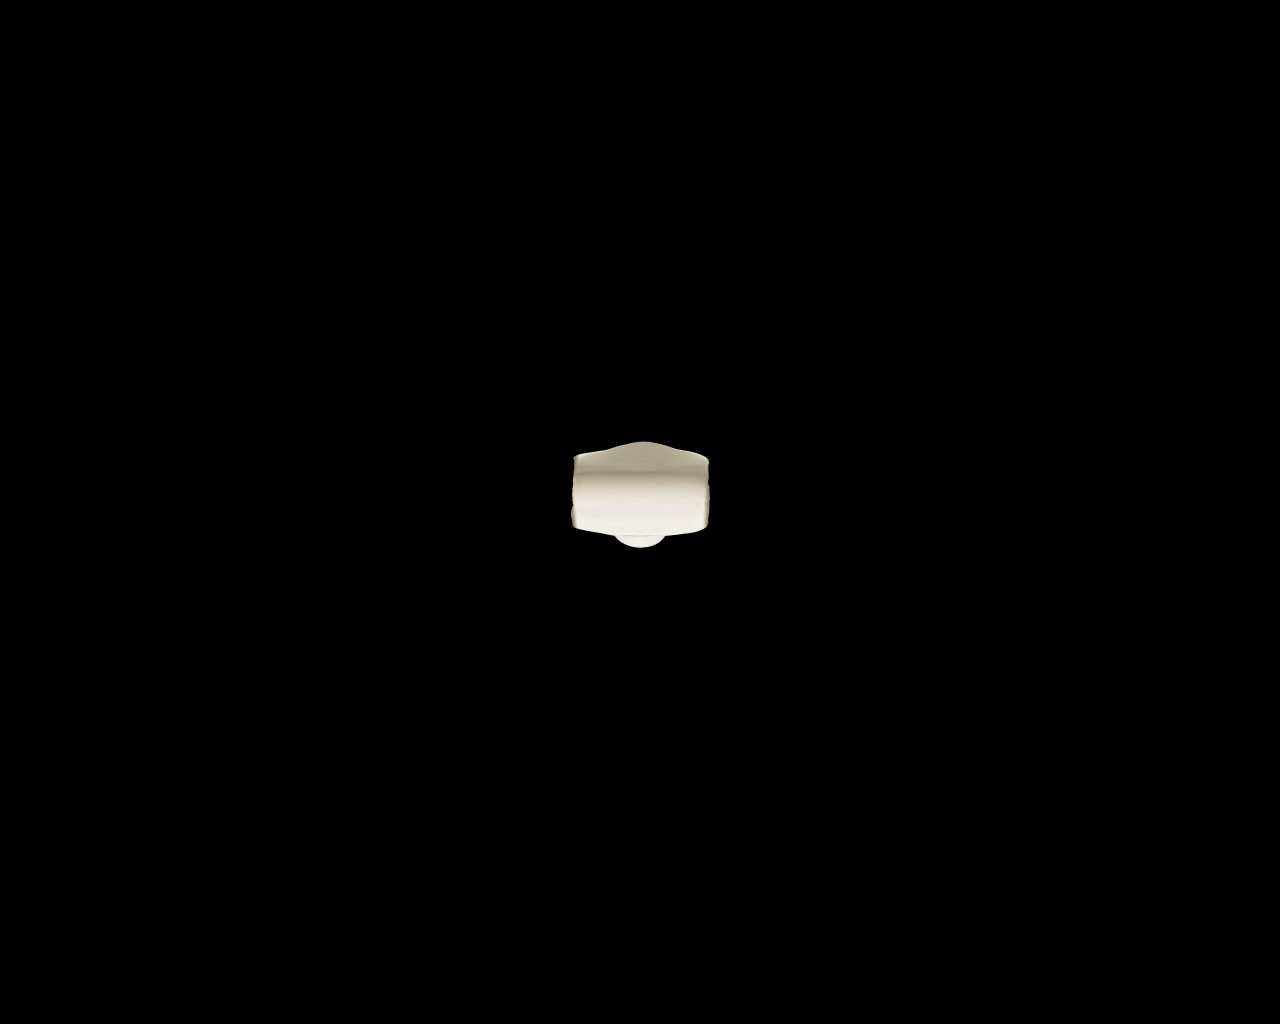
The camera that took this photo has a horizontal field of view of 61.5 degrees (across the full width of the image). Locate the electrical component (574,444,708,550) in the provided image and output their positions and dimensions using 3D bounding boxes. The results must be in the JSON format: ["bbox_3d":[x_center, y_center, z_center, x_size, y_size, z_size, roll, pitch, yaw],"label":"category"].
[{"bbox_3d":[0.001,-0.003,0.650,0.077,0.043,0.079,0,-32,0],"label":"electrical component"}]
